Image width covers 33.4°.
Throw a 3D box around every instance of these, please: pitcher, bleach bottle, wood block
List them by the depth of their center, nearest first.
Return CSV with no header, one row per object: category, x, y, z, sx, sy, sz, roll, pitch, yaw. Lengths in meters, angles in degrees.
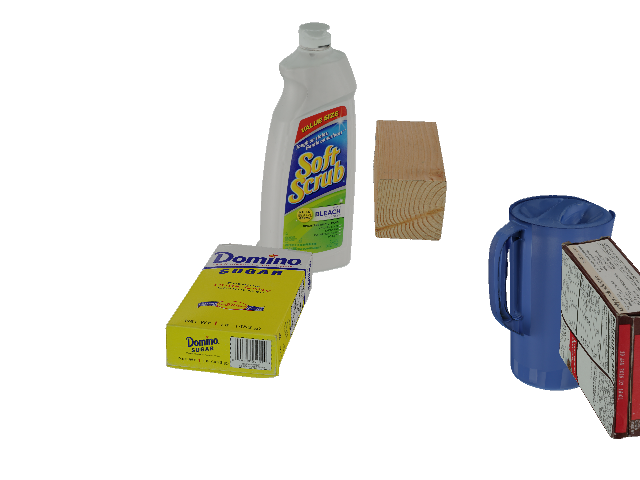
bleach bottle,-0.015,-0.091,1.067,0.102,0.251,0.068,-7,28,-15
pitcher,0.300,0.071,1.398,0.149,0.243,0.144,5,21,15
wood block,0.122,-0.088,1.497,0.091,0.090,0.206,3,29,0

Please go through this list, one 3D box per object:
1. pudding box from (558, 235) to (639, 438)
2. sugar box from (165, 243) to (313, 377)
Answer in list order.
pudding box,0.188,0.060,0.692,0.039,0.090,0.113,-6,24,-5
sugar box,-0.065,0.055,0.924,0.093,0.048,0.176,6,25,7
